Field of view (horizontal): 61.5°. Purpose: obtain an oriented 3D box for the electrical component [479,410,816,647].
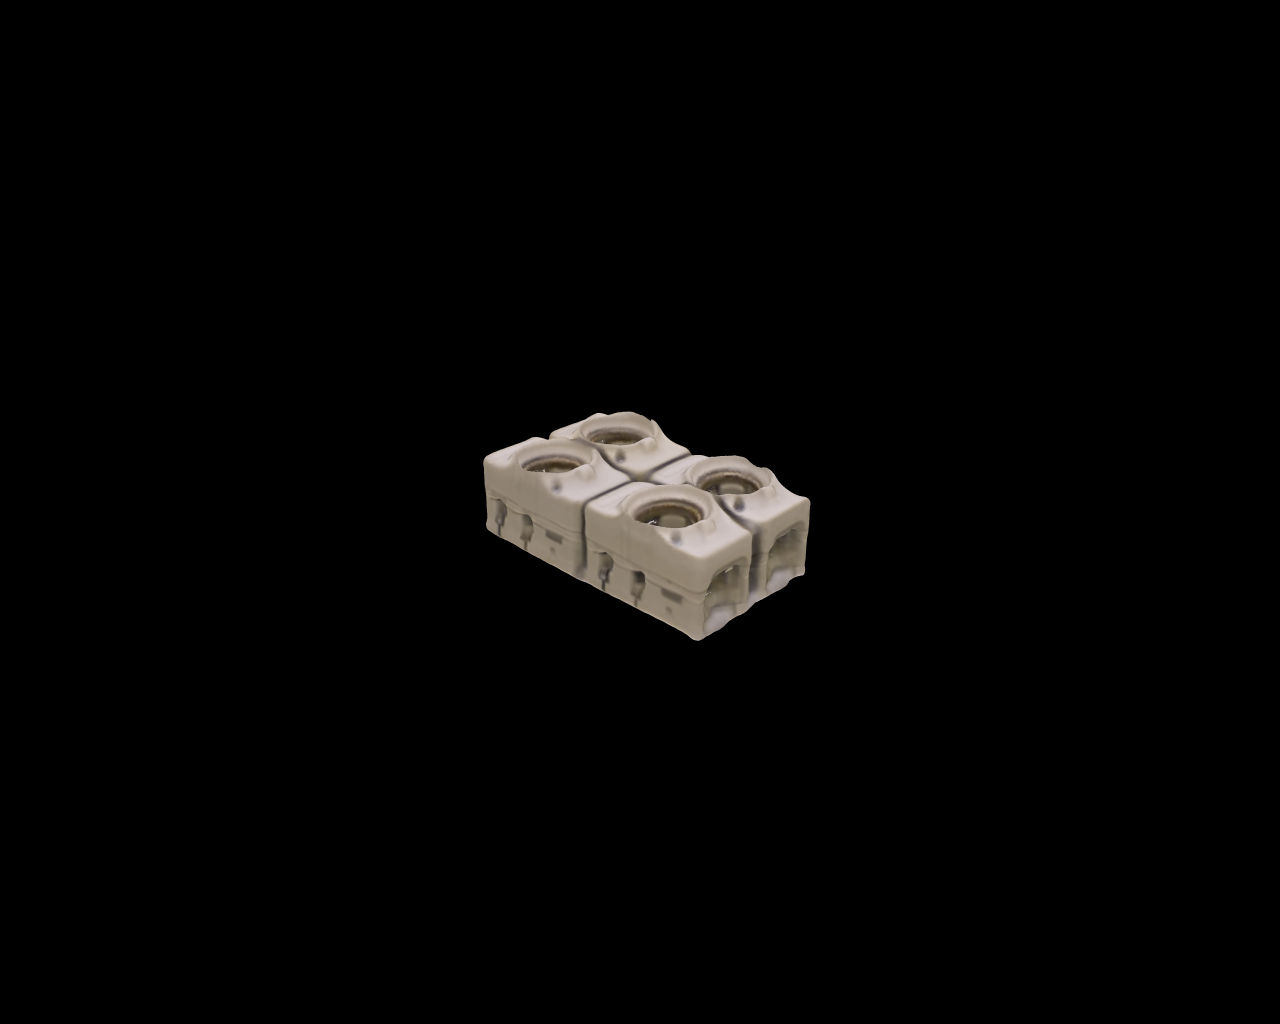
[{"bbox_3d":[0.001,-0.003,0.650,0.186,0.060,0.106,25,37,38],"label":"electrical component"}]
